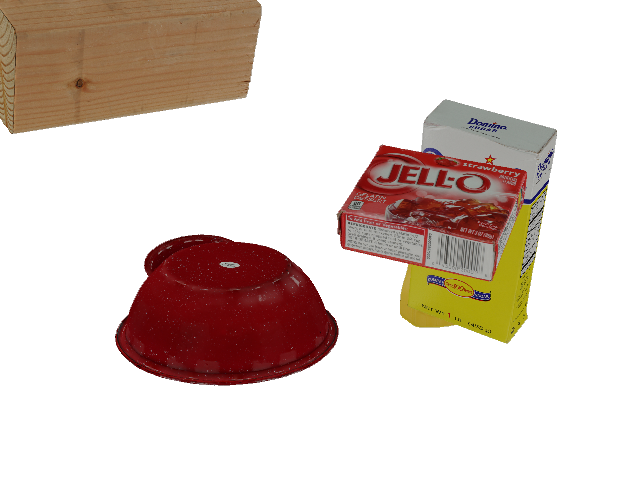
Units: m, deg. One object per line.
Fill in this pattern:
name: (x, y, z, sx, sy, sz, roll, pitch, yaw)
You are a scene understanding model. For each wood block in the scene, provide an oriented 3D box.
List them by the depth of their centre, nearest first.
wood block: (-0.161, -0.159, 0.854, 0.205, 0.091, 0.090, -14, 44, -32)

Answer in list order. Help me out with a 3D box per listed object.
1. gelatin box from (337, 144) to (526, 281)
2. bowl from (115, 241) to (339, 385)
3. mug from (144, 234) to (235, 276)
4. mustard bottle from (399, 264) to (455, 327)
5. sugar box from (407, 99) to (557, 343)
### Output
gelatin box: (0.063, -0.018, 0.594, 0.089, 0.030, 0.073, 13, 39, 18)
bowl: (-0.066, 0.042, 0.766, 0.162, 0.055, 0.162, 1, 21, -1)
mug: (-0.104, 0.057, 0.967, 0.093, 0.081, 0.117, -18, 35, -28)
mustard bottle: (0.138, -0.004, 1.151, 0.096, 0.192, 0.058, -7, 21, -24)
sugar box: (0.120, -0.012, 0.821, 0.093, 0.176, 0.048, 19, 41, 25)
